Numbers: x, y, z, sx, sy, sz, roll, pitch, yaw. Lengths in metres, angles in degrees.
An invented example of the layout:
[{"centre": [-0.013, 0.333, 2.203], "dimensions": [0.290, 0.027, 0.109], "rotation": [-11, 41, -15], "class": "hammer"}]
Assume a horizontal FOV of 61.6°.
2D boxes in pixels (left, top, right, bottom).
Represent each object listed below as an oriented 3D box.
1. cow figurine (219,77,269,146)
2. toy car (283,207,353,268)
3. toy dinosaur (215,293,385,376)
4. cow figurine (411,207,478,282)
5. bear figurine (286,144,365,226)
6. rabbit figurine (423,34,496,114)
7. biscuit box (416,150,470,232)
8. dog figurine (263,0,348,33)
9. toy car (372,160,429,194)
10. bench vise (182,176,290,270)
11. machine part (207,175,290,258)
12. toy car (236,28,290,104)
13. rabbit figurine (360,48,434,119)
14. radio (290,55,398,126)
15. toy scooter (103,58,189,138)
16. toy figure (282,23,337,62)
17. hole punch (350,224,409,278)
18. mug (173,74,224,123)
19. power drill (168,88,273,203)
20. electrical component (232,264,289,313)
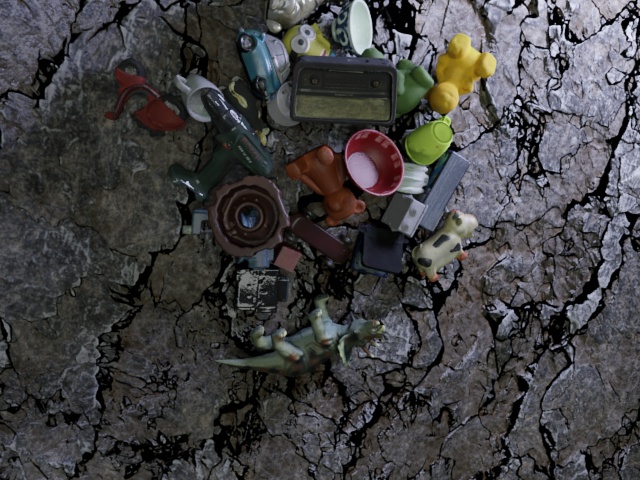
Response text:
[{"centre": [-0.161, -0.276, 1.198], "dimensions": [0.068, 0.098, 0.167], "rotation": [-32, 113, -8], "class": "cow figurine"}, {"centre": [-0.003, -0.004, 1.305], "dimensions": [0.202, 0.053, 0.089], "rotation": [33, 92, -36], "class": "toy car"}, {"centre": [-0.039, 0.271, 1.340], "dimensions": [0.405, 0.131, 0.192], "rotation": [-25, 106, 0], "class": "toy dinosaur"}, {"centre": [0.320, 0.001, 1.378], "dimensions": [0.195, 0.086, 0.127], "rotation": [-37, 114, -2], "class": "cow figurine"}, {"centre": [0.019, -0.120, 1.261], "dimensions": [0.120, 0.132, 0.195], "rotation": [-21, 102, 17], "class": "bear figurine"}, {"centre": [0.299, -0.366, 1.253], "dimensions": [0.122, 0.162, 0.173], "rotation": [32, 72, -19], "class": "rabbit figurine"}, {"centre": [0.298, -0.125, 1.355], "dimensions": [0.063, 0.059, 0.202], "rotation": [28, 95, -16], "class": "biscuit box"}, {"centre": [-0.020, -0.517, 1.165], "dimensions": [0.190, 0.121, 0.172], "rotation": [7, 98, -15], "class": "dog figurine"}, {"centre": [0.174, -0.159, 1.321], "dimensions": [0.202, 0.056, 0.073], "rotation": [7, 100, -14], "class": "toy car"}, {"centre": [-0.191, -0.042, 1.233], "dimensions": [0.241, 0.129, 0.223], "rotation": [2, 99, -18], "class": "bench vise"}, {"centre": [-0.151, -0.049, 1.151], "dimensions": [0.179, 0.056, 0.179], "rotation": [0, 90, 4], "class": "machine part"}, {"centre": [-0.118, -0.387, 1.168], "dimensions": [0.103, 0.109, 0.161], "rotation": [-22, 91, -5], "class": "toy car"}, {"centre": [0.145, -0.368, 1.241], "dimensions": [0.170, 0.121, 0.159], "rotation": [26, 117, -31], "class": "rabbit figurine"}, {"centre": [0.051, -0.323, 1.159], "dimensions": [0.230, 0.073, 0.131], "rotation": [1, 120, -4], "class": "radio"}, {"centre": [-0.384, -0.284, 1.158], "dimensions": [0.184, 0.075, 0.135], "rotation": [42, 90, -14], "class": "toy scooter"}, {"centre": [-0.007, -0.405, 1.215], "dimensions": [0.180, 0.089, 0.082], "rotation": [36, 57, -27], "class": "toy figure"}, {"centre": [0.142, 0.033, 1.350], "dimensions": [0.142, 0.092, 0.116], "rotation": [14, 69, -13], "class": "hole punch"}, {"centre": [-0.268, -0.315, 1.152], "dimensions": [0.109, 0.107, 0.080], "rotation": [21, 113, -39], "class": "mug"}, {"centre": [-0.230, -0.190, 1.161], "dimensions": [0.207, 0.086, 0.231], "rotation": [-39, 126, 12], "class": "power drill"}, {"centre": [-0.144, 0.116, 1.308], "dimensions": [0.134, 0.058, 0.114], "rotation": [1, 104, -13], "class": "electrical component"}]
